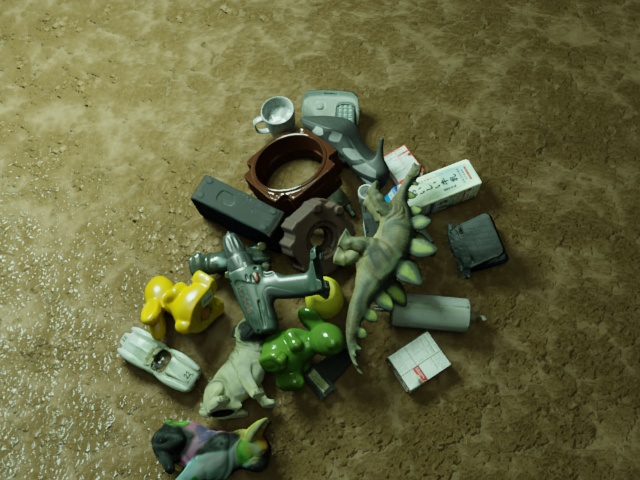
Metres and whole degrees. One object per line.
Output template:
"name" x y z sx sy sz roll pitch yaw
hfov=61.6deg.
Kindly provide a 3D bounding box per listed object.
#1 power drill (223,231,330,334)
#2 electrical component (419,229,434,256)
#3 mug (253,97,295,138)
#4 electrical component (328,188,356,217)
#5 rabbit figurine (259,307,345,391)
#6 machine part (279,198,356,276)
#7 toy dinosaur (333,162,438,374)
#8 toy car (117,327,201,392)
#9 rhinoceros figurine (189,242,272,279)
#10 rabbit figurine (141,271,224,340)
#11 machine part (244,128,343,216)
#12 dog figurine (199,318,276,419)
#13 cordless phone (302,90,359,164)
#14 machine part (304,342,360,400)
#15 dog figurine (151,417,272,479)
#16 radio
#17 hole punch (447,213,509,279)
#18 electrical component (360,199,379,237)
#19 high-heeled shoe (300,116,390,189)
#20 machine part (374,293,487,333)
"power drill" -0.091 0.071 1.125 0.207 0.086 0.232 -14 82 6
"electrical component" 0.232 0.004 1.271 0.063 0.021 0.094 -30 71 -9
"mug" -0.110 -0.292 1.356 0.110 0.107 0.081 -25 68 -3
"electrical component" 0.033 -0.090 1.304 0.078 0.045 0.102 -26 70 -6
"rabbit figurine" -0.021 0.224 1.136 0.170 0.121 0.159 -21 25 18
"machine part" -0.002 -0.004 1.215 0.179 0.056 0.179 -7 104 -28
"toy dinosaur" 0.132 0.040 1.147 0.199 0.105 0.471 25 77 10
"toy car" -0.354 0.261 1.179 0.202 0.056 0.073 27 73 12
"rhinoceros figurine" -0.204 0.046 1.231 0.190 0.112 0.073 -8 97 -14
"rabbit figurine" -0.322 0.143 1.190 0.173 0.121 0.162 22 58 24
"machine part" -0.063 -0.162 1.286 0.201 0.087 0.202 -41 53 -12
"dog figurine" -0.186 0.272 1.157 0.172 0.121 0.191 -12 55 -5
"cordless phone" 0.025 -0.284 1.368 0.147 0.088 0.184 3 84 3
"machine part" 0.030 0.275 1.168 0.084 0.039 0.139 40 77 24
"dog figurine" -0.206 0.411 1.092 0.219 0.108 0.192 -32 68 -14
"radio" -0.183 -0.060 1.256 0.230 0.131 0.073 25 74 12
"hole punch" 0.365 0.012 1.238 0.116 0.092 0.142 -25 69 25
"electrical component" 0.125 -0.037 1.266 0.048 0.074 0.119 -5 66 2
"high-heeled shoe" 0.059 -0.213 1.323 0.249 0.145 0.086 22 37 19
"machine part" 0.240 0.159 1.182 0.243 0.079 0.079 4 69 4
